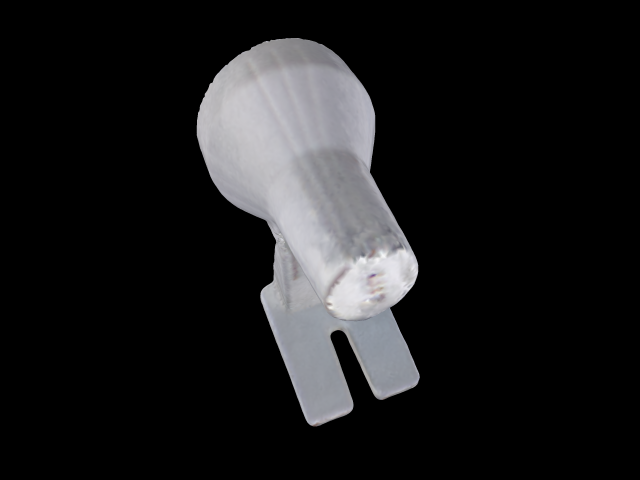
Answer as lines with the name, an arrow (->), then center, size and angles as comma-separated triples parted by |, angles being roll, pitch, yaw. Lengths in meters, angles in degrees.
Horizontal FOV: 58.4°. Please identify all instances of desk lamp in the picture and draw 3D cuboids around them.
desk lamp -> 0.004, 0.001, 0.400 | 0.118, 0.213, 0.203 | -20, 66, -9
